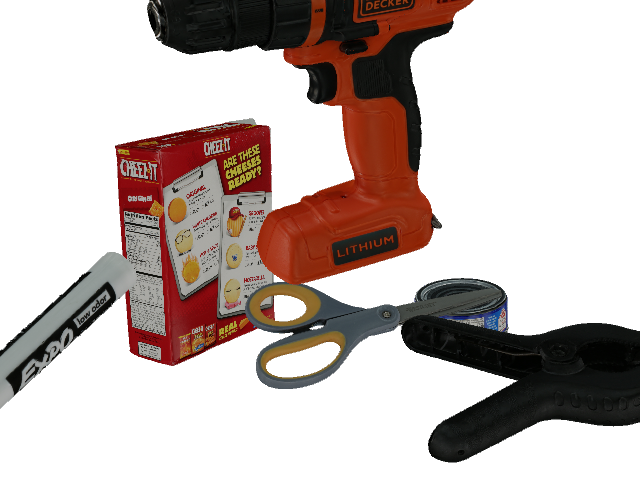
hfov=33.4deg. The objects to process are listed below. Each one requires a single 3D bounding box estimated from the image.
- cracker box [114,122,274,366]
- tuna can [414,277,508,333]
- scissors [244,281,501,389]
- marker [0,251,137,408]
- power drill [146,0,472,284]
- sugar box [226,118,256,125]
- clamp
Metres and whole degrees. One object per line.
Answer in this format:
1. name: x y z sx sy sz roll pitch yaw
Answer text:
1. cracker box: -0.122 -0.002 1.075 0.072 0.214 0.163 9 18 35
2. tuna can: 0.129 0.065 0.980 0.086 0.034 0.086 -4 20 1
3. scissors: 0.031 0.047 0.796 0.201 0.096 0.016 -25 -32 -26
4. marker: -0.121 0.047 0.444 0.020 0.020 0.121 0 35 40
5. power drill: 0.001 -0.071 0.584 0.184 0.188 0.057 -14 36 -21
6. sugar box: -0.090 -0.053 1.317 0.048 0.176 0.093 -9 24 -8
7. clamp: 0.131 0.084 0.612 0.171 0.039 0.120 -1 36 6
